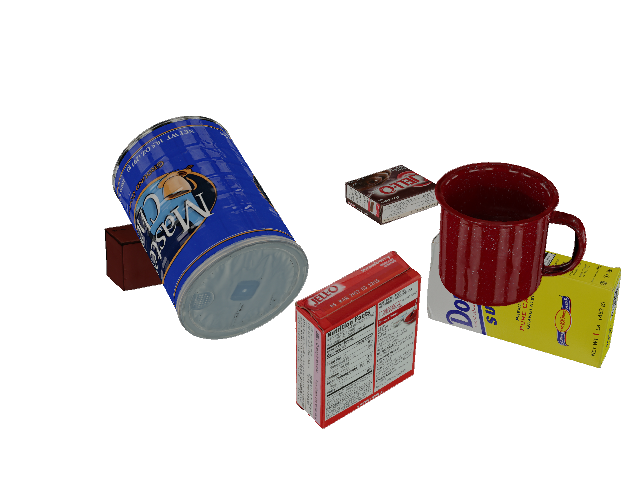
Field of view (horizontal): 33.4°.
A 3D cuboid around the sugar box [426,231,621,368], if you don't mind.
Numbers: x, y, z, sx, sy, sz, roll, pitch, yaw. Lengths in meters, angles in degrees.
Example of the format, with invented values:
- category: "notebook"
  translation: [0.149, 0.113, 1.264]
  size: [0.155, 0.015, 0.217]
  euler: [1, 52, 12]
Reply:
- category: "sugar box"
  translation: [0.190, 0.052, 1.017]
  size: [0.176, 0.093, 0.048]
  euler: [13, 33, 21]

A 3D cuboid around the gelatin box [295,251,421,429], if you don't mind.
- category: "gelatin box"
  translation: [0.021, 0.058, 0.627]
  size: [0.073, 0.089, 0.030]
  euler: [-27, 48, -27]

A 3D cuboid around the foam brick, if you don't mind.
- category: "foam brick"
  translation: [-0.173, 0.013, 1.081]
  size: [0.078, 0.051, 0.053]
  euler: [-10, 22, -28]

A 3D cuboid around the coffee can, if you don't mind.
- category: "coffee can"
  translation: [-0.085, -0.011, 0.807]
  size: [0.102, 0.103, 0.140]
  euler: [0, 44, -39]

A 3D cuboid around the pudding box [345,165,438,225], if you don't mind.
- category: "pudding box"
  translation: [0.107, -0.069, 1.589]
  size: [0.113, 0.039, 0.090]
  euler: [-21, 35, -29]

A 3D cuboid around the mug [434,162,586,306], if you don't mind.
- category: "mug"
  translation: [0.145, -0.002, 0.824]
  size: [0.117, 0.081, 0.093]
  euler: [7, 34, 13]
